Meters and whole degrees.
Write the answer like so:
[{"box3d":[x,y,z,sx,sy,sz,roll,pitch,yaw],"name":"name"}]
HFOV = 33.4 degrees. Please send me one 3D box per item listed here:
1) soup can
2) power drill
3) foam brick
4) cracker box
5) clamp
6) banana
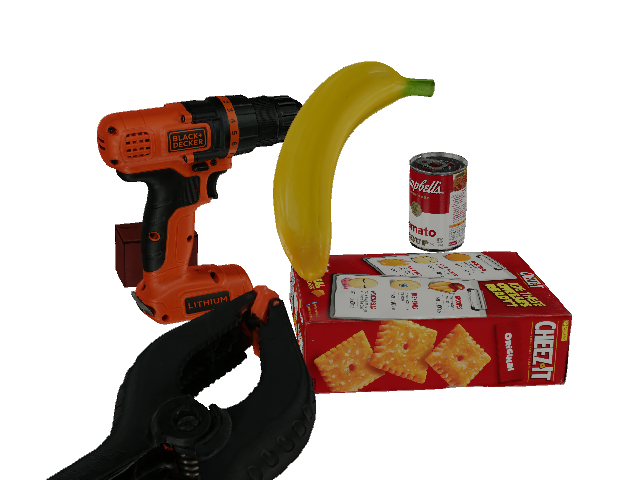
[{"box3d":[0.138,-0.046,1.261,0.068,0.102,0.068,-1,25,0],"name":"soup can"},{"box3d":[-0.095,-0.031,0.916,0.184,0.188,0.057,-10,21,-24],"name":"power drill"},{"box3d":[-0.171,0.012,1.106,0.078,0.051,0.053,-6,22,-20],"name":"foam brick"},{"box3d":[0.085,0.067,0.915,0.213,0.072,0.164,-1,18,-6],"name":"cracker box"},{"box3d":[-0.042,0.086,0.400,0.120,0.039,0.171,24,49,17],"name":"clamp"},{"box3d":[0.010,-0.060,0.689,0.070,0.197,0.037,22,-36,14],"name":"banana"}]
